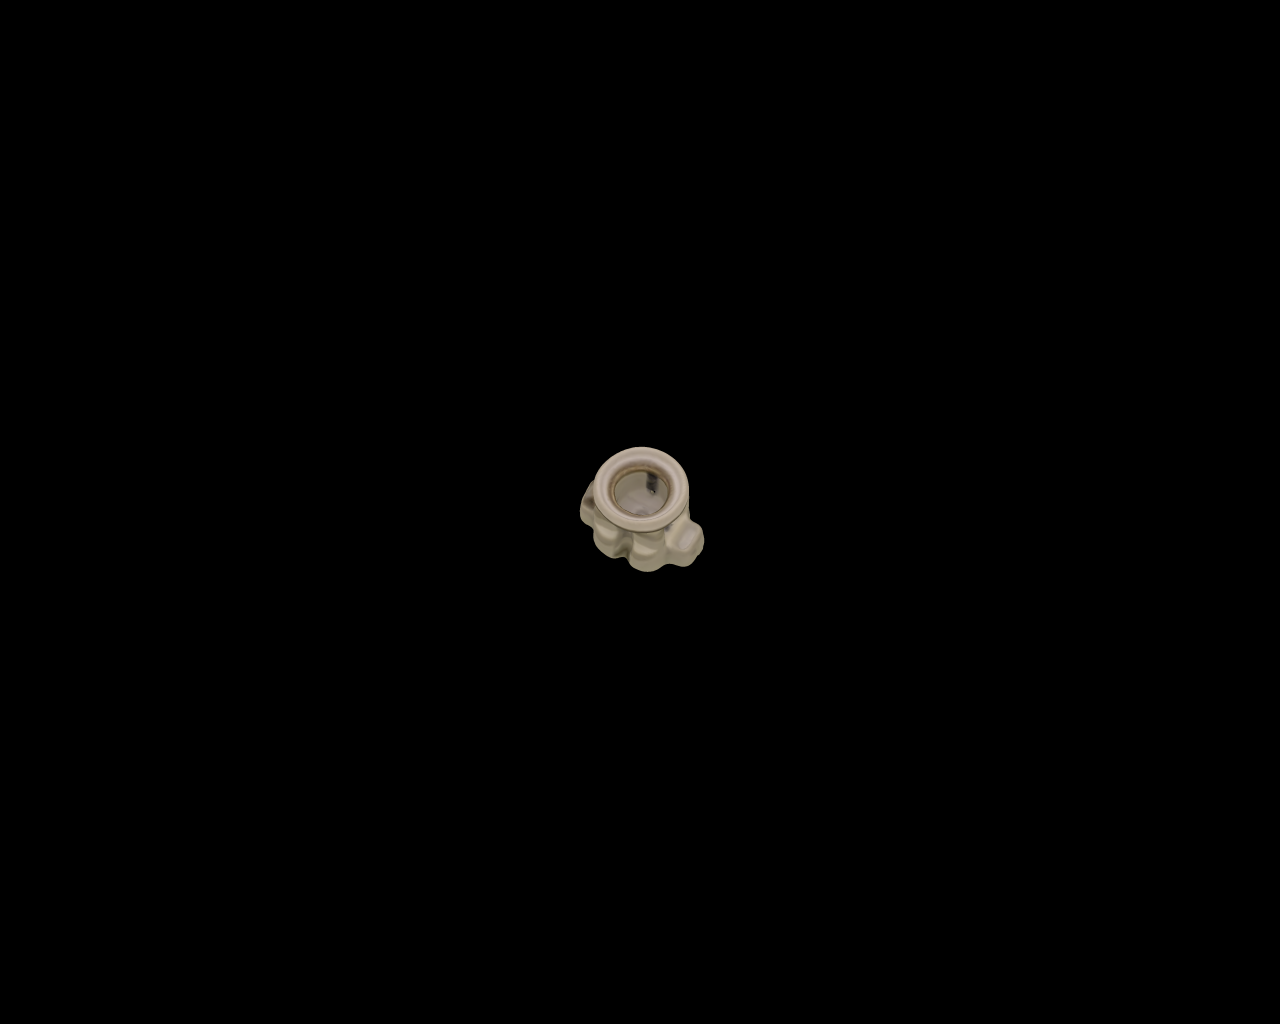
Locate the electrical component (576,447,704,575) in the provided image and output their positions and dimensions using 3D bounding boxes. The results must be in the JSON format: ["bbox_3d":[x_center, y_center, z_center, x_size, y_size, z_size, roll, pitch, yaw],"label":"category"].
[{"bbox_3d":[0.001,-0.003,0.650,0.078,0.058,0.056,25,-27,14],"label":"electrical component"}]
